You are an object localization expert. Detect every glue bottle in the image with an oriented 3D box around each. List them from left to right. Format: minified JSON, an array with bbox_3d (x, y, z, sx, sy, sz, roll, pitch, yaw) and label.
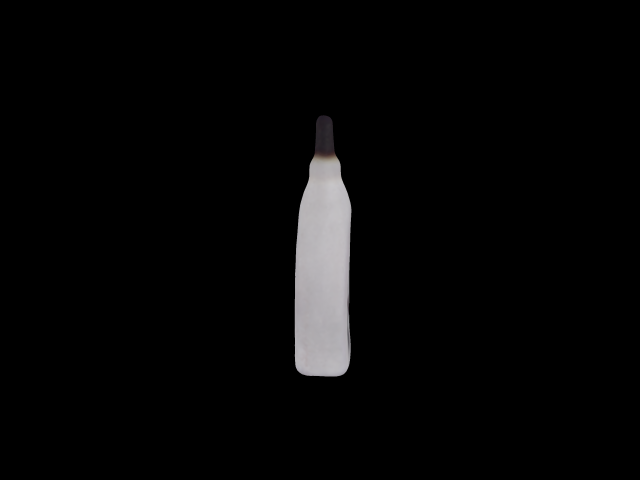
[{"bbox_3d":[0.004,0.001,0.400,0.037,0.173,0.078,1,7,5],"label":"glue bottle"}]
